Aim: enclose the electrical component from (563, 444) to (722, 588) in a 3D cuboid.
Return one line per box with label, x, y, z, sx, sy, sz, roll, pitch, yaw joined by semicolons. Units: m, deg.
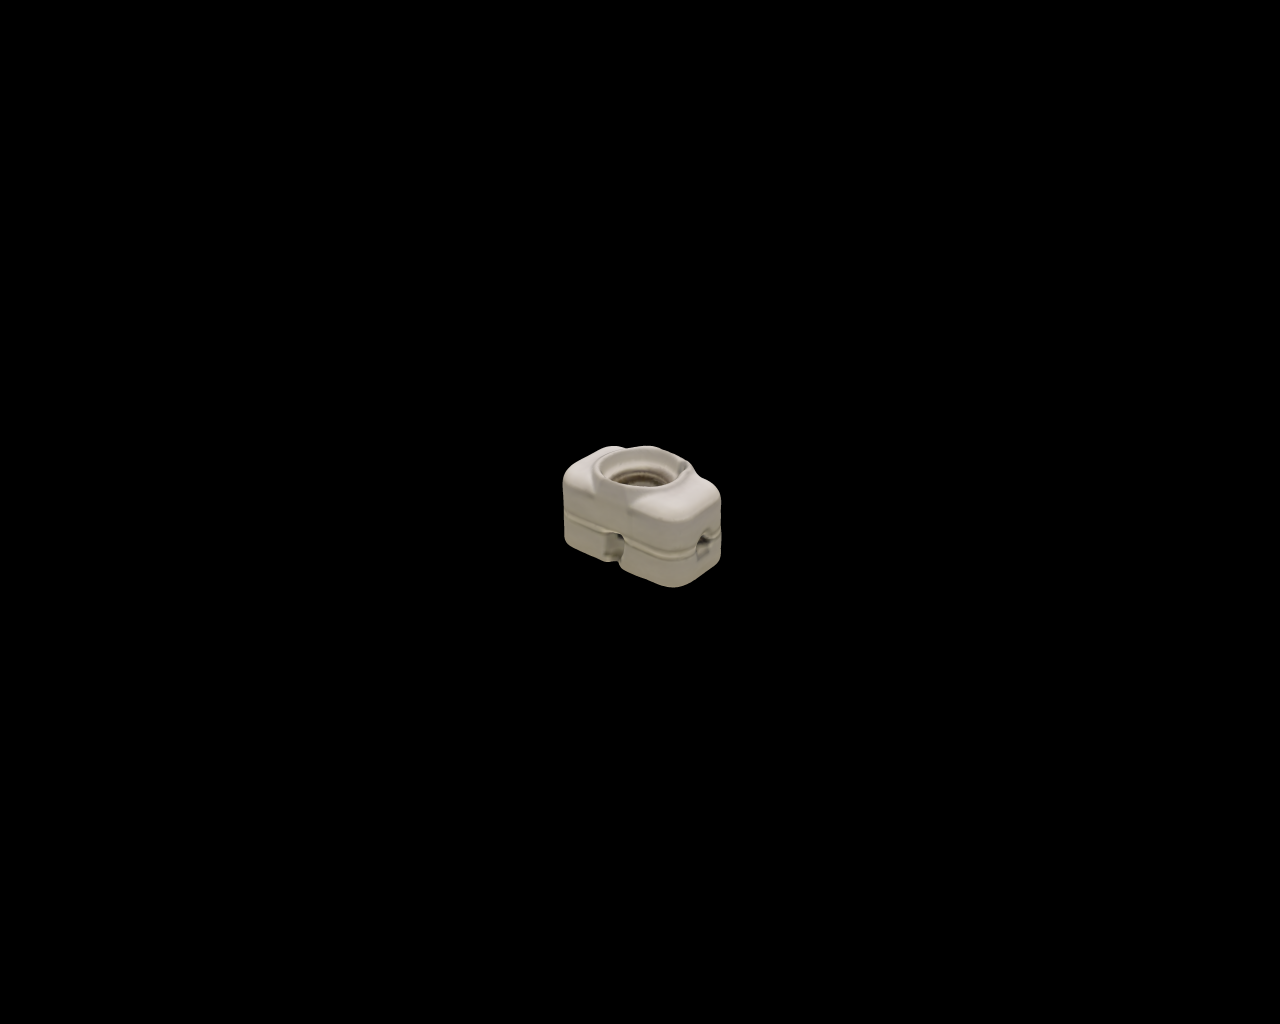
electrical component;0.001;-0.003;0.650;0.095;0.059;0.054;22;37;34
